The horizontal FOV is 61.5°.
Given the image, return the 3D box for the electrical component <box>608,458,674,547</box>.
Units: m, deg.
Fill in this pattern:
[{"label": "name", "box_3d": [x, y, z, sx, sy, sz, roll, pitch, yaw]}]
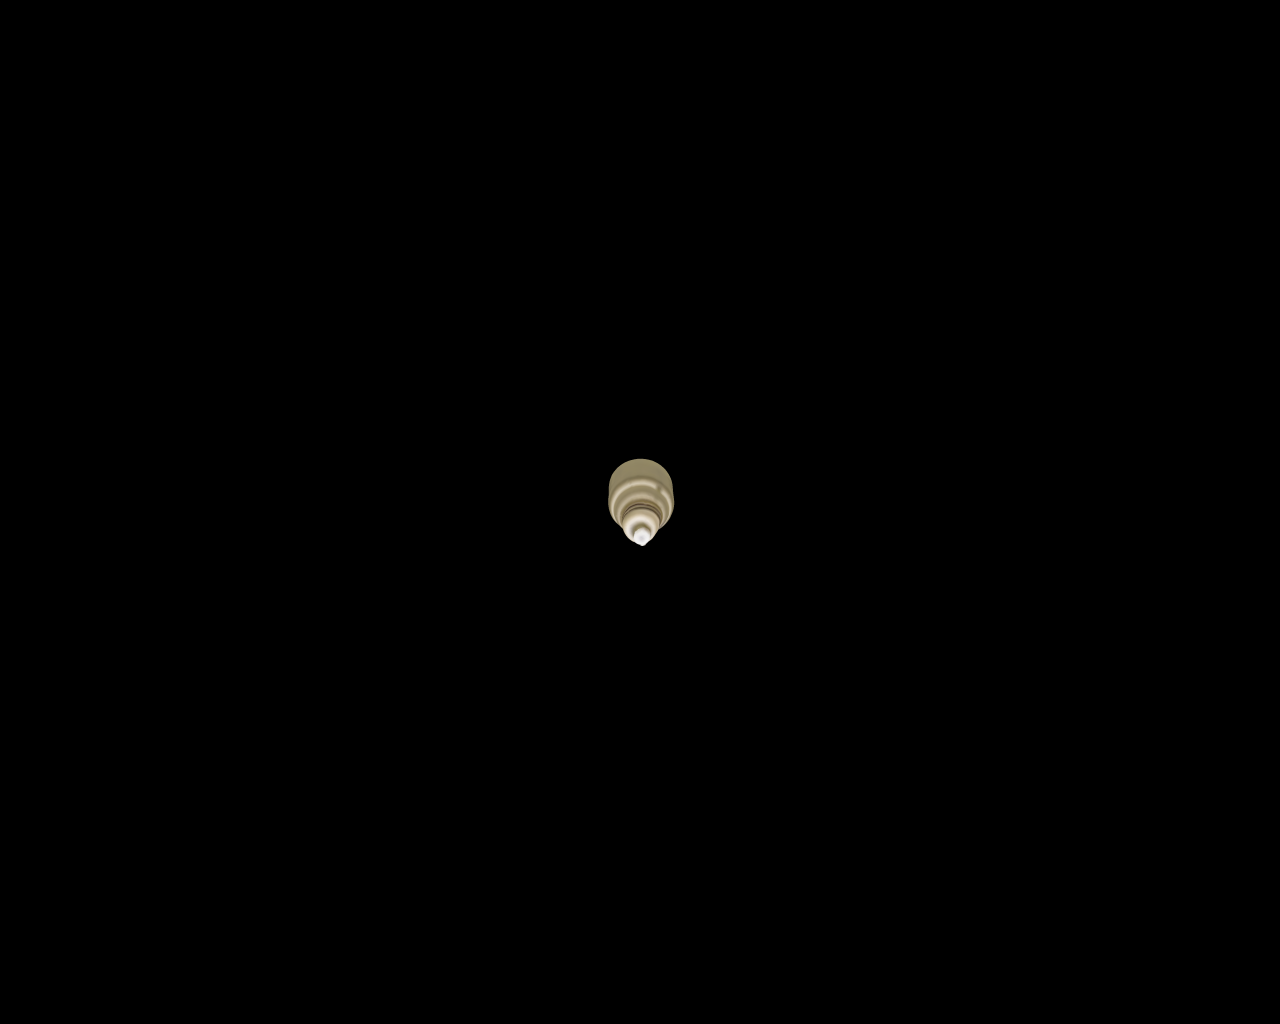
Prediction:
[{"label": "electrical component", "box_3d": [0.001, -0.003, 0.650, 0.040, 0.040, 0.078, 0, 27, 0]}]
